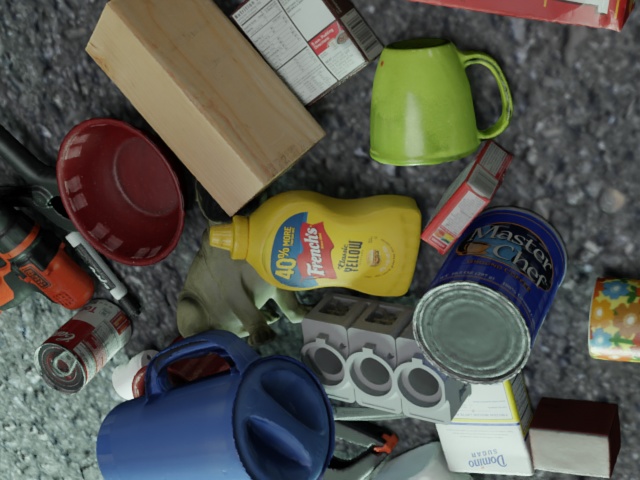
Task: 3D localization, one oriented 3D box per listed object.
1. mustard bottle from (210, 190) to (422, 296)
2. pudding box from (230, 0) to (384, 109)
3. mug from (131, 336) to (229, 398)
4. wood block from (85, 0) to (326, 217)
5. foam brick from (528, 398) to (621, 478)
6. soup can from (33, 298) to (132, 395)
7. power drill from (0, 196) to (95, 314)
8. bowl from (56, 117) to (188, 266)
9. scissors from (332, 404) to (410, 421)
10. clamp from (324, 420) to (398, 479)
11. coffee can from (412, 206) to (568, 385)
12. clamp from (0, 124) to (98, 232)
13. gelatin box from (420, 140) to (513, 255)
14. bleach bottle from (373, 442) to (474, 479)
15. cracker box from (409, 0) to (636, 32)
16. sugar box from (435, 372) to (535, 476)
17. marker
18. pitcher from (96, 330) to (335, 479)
[{"bbox_3d":[-0.006,0.001,0.992,0.191,0.058,0.096,4,119,-10],"label":"mustard bottle"},{"bbox_3d":[-0.013,-0.186,0.951,0.090,0.039,0.113,-31,99,38],"label":"pudding box"},{"bbox_3d":[-0.152,0.167,1.201,0.093,0.081,0.117,20,125,15],"label":"mug"},{"bbox_3d":[-0.104,-0.136,0.972,0.206,0.090,0.091,49,150,-2],"label":"wood block"},{"bbox_3d":[0.247,0.190,1.032,0.078,0.052,0.051,2,118,27],"label":"foam brick"},{"bbox_3d":[-0.269,0.120,1.219,0.069,0.102,0.068,13,123,20],"label":"soup can"},{"bbox_3d":[-0.376,0.027,1.226,0.188,0.057,0.184,-19,124,37],"label":"power drill"},{"bbox_3d":[-0.192,-0.056,1.101,0.162,0.055,0.162,13,118,25],"label":"bowl"},{"bbox_3d":[-0.004,0.169,1.148,0.202,0.016,0.096,-21,89,27],"label":"scissors"},{"bbox_3d":[-0.009,0.247,1.200,0.210,0.036,0.164,-5,107,27],"label":"clamp"},{"bbox_3d":[0.152,0.046,0.939,0.103,0.140,0.103,13,123,20],"label":"coffee can"},{"bbox_3d":[-0.302,-0.063,1.165,0.171,0.039,0.120,17,141,12],"label":"clamp"},{"bbox_3d":[0.129,-0.038,0.933,0.030,0.089,0.073,37,128,0],"label":"gelatin box"},{"bbox_3d":[0.169,0.335,1.152,0.103,0.068,0.251,-33,102,37],"label":"bleach bottle"},{"bbox_3d":[0.140,-0.258,0.810,0.214,0.072,0.164,13,124,19],"label":"cracker box"},{"bbox_3d":[0.155,0.150,1.059,0.093,0.048,0.176,-3,119,30],"label":"sugar box"},{"bbox_3d":[-0.244,0.038,1.211,0.020,0.020,0.121,-30,102,36],"label":"marker"},{"bbox_3d":[-0.117,0.187,1.058,0.243,0.149,0.144,-17,149,41],"label":"pitcher"}]
